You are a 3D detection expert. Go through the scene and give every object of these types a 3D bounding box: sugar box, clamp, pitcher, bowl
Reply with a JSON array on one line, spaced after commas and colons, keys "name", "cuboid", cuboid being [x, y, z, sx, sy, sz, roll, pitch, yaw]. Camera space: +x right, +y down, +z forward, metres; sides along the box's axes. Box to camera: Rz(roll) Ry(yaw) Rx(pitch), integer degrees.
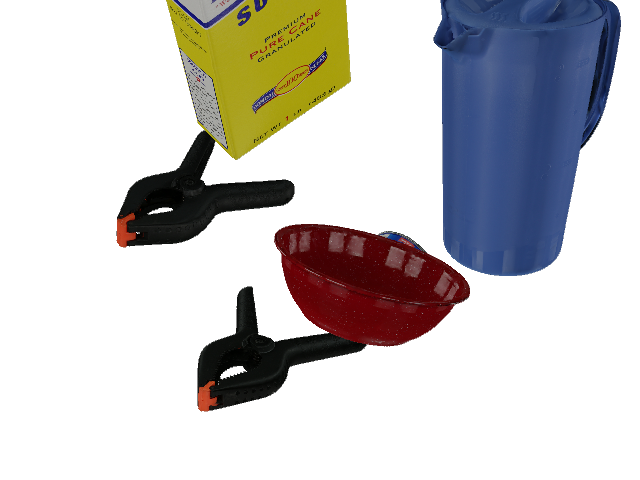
[{"name": "sugar box", "cuboid": [-0.032, -0.129, 0.569, 0.093, 0.048, 0.176, -37, -25, -17]}, {"name": "clamp", "cuboid": [-0.122, -0.048, 0.979, 0.171, 0.039, 0.120, -22, 44, -33]}, {"name": "clamp", "cuboid": [-0.054, 0.120, 1.124, 0.165, 0.036, 0.209, 14, 29, 19]}, {"name": "pitcher", "cuboid": [0.175, -0.098, 0.926, 0.149, 0.243, 0.145, 6, 32, 11]}, {"name": "bowl", "cuboid": [0.035, 0.040, 0.853, 0.162, 0.055, 0.162, 14, 16, -4]}]

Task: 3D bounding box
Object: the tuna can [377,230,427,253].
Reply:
[{"name": "tuna can", "cuboid": [0.087, 0.033, 1.225, 0.086, 0.086, 0.033, 0, 37, 47]}]
